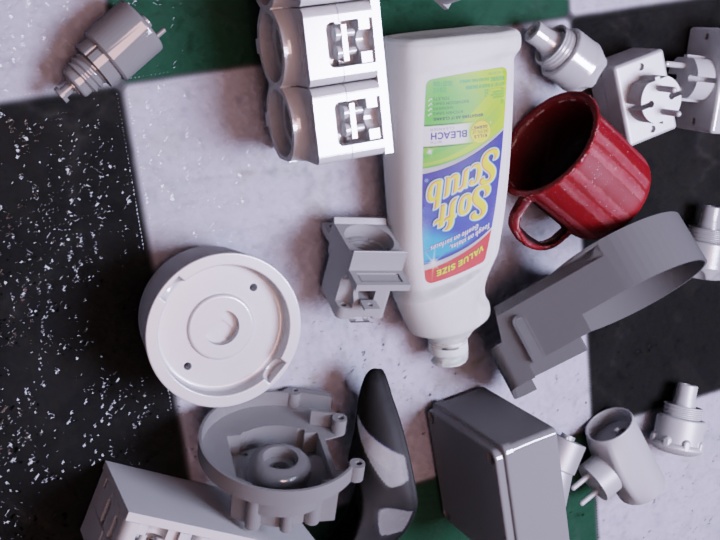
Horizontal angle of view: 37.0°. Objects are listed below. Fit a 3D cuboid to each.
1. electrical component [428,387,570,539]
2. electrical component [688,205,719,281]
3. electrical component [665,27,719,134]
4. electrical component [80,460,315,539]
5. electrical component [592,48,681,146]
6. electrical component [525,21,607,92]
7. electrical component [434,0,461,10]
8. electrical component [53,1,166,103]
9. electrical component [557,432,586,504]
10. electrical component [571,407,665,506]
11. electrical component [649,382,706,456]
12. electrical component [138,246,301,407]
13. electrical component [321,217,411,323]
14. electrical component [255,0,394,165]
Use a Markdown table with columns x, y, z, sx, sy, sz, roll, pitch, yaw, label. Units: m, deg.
| x | y | z | sx | sy | sz | roll | pitch | yaw | label |
| --- | --- | --- | --- | --- | --- | --- | --- | --- | --- |
| 0.108 | 0.162 | 0.844 | 0.056 | 0.109 | 0.108 | -17 | 109 | -22 | electrical component |
| 0.295 | -0.024 | 0.915 | 0.043 | 0.043 | 0.062 | 3 | 100 | -24 | electrical component |
| 0.276 | -0.154 | 0.872 | 0.076 | 0.047 | 0.083 | 1 | 103 | -23 | electrical component |
| -0.114 | 0.197 | 0.767 | 0.150 | 0.089 | 0.061 | 20 | 95 | -26 | electrical component |
| 0.223 | -0.134 | 0.838 | 0.047 | 0.077 | 0.065 | -23 | 110 | -17 | electrical component |
| 0.153 | -0.165 | 0.819 | 0.062 | 0.043 | 0.043 | 30 | 90 | -25 | electrical component |
| 0.079 | -0.287 | 0.723 | 0.105 | 0.060 | 0.186 | 36 | 74 | -26 | electrical component |
| -0.163 | -0.137 | 0.690 | 0.078 | 0.040 | 0.040 | -43 | 115 | -8 | electrical component |
| 0.164 | 0.169 | 0.908 | 0.044 | 0.044 | 0.065 | 24 | 88 | -26 | electrical component |
| 0.216 | 0.172 | 0.929 | 0.079 | 0.043 | 0.077 | -36 | 114 | -12 | electrical component |
| 0.284 | 0.131 | 0.949 | 0.048 | 0.048 | 0.062 | 10 | 91 | -25 | electrical component |
| -0.102 | 0.035 | 0.748 | 0.108 | 0.060 | 0.108 | -6 | 105 | -22 | electrical component |
| 0.000 | 0.000 | 0.780 | 0.042 | 0.081 | 0.063 | 1 | 125 | -24 | electrical component |
| -0.030 | -0.152 | 0.716 | 0.062 | 0.089 | 0.150 | -12 | 107 | -20 | electrical component |
